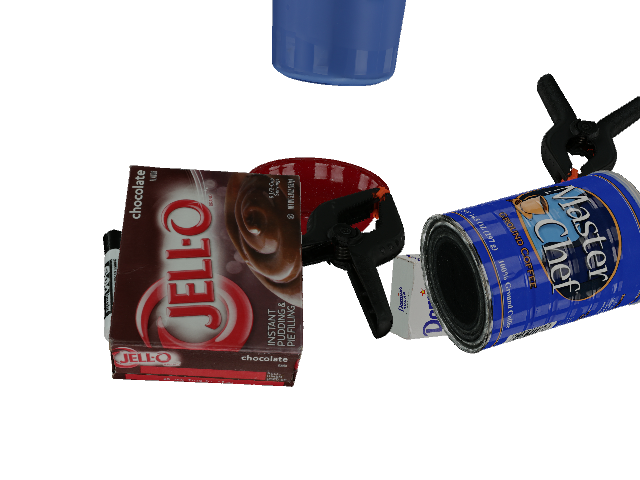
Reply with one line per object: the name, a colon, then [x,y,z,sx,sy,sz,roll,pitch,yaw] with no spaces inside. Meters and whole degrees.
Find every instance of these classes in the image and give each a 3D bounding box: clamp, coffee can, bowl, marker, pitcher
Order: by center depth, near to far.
coffee can: [0.157,0.014,0.775,0.140,0.103,0.103,-15,4,-17]
marker: [-0.160,0.033,0.836,0.020,0.020,0.121,0,39,-12]
pitcher: [0.026,-0.254,0.882,0.145,0.243,0.149,8,19,10]
clamp: [0.028,0.012,0.983,0.165,0.036,0.209,24,37,22]
clamp: [0.273,-0.117,1.148,0.120,0.039,0.171,19,48,19]
bowl: [-0.006,-0.037,1.184,0.162,0.055,0.162,4,27,-2]

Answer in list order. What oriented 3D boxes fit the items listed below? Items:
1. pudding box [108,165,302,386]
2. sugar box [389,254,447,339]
pudding box: [-0.056,0.016,0.534,0.090,0.113,0.039,3,-40,-7]
sugar box: [0.165,0.061,1.251,0.175,0.093,0.048,-4,14,-33]
